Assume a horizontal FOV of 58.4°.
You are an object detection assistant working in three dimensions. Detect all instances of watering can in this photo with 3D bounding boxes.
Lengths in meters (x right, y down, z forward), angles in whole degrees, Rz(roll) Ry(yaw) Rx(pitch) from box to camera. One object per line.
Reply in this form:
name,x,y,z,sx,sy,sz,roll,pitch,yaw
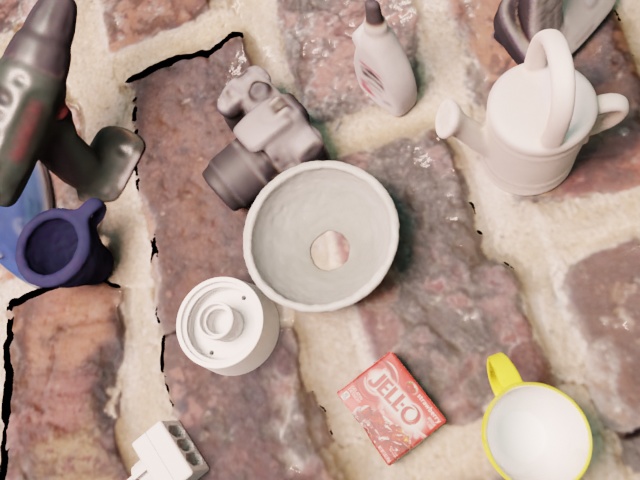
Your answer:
watering can,0.205,-0.119,0.555,0.173,0.194,0.101,-27,70,3

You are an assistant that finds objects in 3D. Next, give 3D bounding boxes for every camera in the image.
camera,-0.079,-0.112,0.663,0.137,0.101,0.143,-40,70,-2

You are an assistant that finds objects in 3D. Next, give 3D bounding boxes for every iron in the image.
iron,-0.417,-0.066,0.698,0.118,0.142,0.258,-29,70,2

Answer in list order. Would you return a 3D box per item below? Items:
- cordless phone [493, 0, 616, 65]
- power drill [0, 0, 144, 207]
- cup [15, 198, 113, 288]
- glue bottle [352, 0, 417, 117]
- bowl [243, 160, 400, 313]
cordless phone,0.254,-0.279,0.597,0.094,0.185,0.147,40,85,20
power drill,-0.294,-0.132,0.656,0.075,0.209,0.230,21,79,17
cup,-0.279,0.008,0.672,0.091,0.095,0.118,37,84,19
glue bottle,0.065,-0.202,0.620,0.078,0.173,0.037,41,85,20
bowl,0.006,0.002,0.625,0.167,0.075,0.167,-3,73,11
